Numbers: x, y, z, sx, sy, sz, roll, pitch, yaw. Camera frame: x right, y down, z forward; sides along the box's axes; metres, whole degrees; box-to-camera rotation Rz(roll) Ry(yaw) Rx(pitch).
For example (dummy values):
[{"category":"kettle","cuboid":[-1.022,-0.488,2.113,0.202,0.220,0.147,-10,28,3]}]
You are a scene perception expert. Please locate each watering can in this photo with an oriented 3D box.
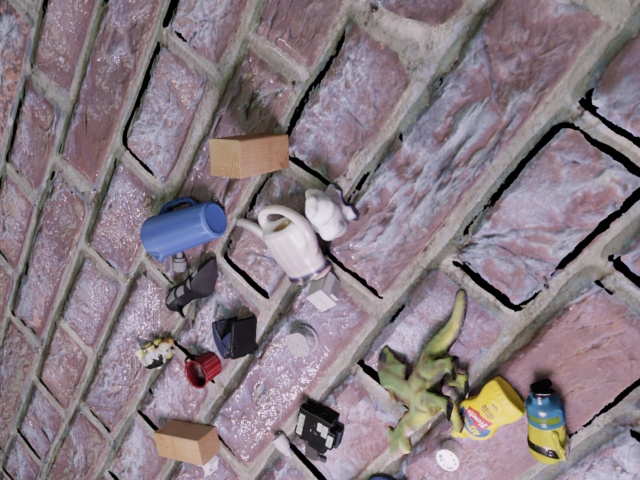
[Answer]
[{"category":"watering can","cuboid":[-0.096,0.008,1.342,0.346,0.105,0.222,-5,120,59]}]

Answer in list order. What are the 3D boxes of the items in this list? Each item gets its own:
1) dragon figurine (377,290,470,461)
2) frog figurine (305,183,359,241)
[{"category":"dragon figurine","cuboid":[0.230,0.315,1.227,0.242,0.121,0.413,0,78,41]},{"category":"frog figurine","cuboid":[0.004,-0.062,1.238,0.121,0.161,0.137,-18,94,34]}]
